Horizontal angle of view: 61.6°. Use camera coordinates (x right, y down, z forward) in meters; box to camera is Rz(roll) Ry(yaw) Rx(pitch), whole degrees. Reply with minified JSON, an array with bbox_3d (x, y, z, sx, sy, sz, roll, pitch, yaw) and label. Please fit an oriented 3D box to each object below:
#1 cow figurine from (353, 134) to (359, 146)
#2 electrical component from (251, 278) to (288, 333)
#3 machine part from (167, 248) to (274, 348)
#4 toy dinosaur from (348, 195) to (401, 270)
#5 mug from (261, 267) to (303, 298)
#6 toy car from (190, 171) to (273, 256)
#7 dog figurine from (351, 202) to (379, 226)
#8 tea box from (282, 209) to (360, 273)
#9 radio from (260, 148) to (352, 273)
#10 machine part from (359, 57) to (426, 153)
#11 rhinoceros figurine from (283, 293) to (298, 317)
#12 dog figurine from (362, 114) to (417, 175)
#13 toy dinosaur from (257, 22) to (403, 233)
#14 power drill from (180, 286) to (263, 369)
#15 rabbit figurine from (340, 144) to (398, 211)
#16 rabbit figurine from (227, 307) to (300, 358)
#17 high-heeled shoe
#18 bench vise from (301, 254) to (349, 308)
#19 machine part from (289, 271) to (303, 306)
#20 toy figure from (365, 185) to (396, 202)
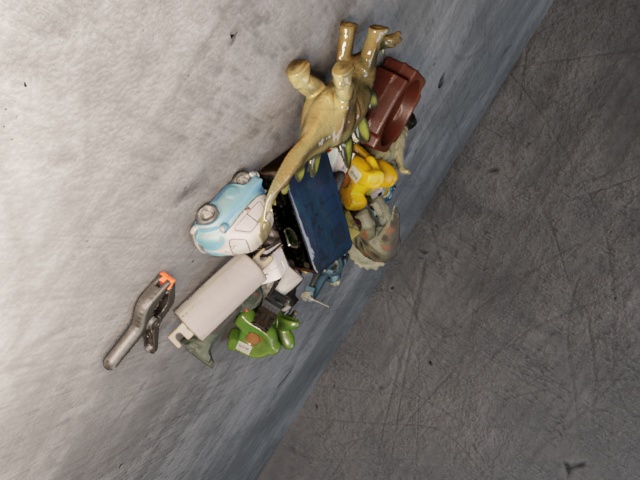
[{"bbox_3d":[0.046,-0.231,1.117,0.098,0.068,0.167,-49,161,-9],"label":"cow figurine"},{"bbox_3d":[-0.107,0.145,1.233,0.119,0.048,0.075,-58,-179,18],"label":"electrical component"},{"bbox_3d":[-0.186,0.103,1.006,0.243,0.079,0.079,-43,162,-14],"label":"machine part"},{"bbox_3d":[0.143,-0.004,1.358,0.131,0.192,0.405,-35,-169,-6],"label":"toy dinosaur"},{"bbox_3d":[-0.106,0.103,1.300,0.107,0.081,0.109,-48,171,2],"label":"mug"},{"bbox_3d":[-0.132,-0.031,0.899,0.161,0.103,0.109,-49,164,-20],"label":"toy car"},{"bbox_3d":[0.130,-0.096,1.600,0.191,0.109,0.219,-31,146,-54],"label":"dog figurine"},{"bbox_3d":[-0.003,-0.004,1.270,0.170,0.068,0.098,-37,-156,-14],"label":"tea box"},{"bbox_3d":[-0.023,-0.057,1.031,0.131,0.073,0.229,-40,122,-39],"label":"radio"},{"bbox_3d":[0.156,-0.314,1.263,0.201,0.087,0.201,-63,165,14],"label":"machine part"},{"bbox_3d":[-0.125,0.214,1.495,0.112,0.073,0.190,-21,145,-48],"label":"rhinoceros figurine"},{"bbox_3d":[0.173,-0.276,1.431,0.172,0.121,0.190,4,91,-50],"label":"dog figurine"},{"bbox_3d":[0.022,-0.213,0.903,0.471,0.105,0.198,-50,146,-30],"label":"toy dinosaur"},{"bbox_3d":[-0.196,0.170,1.149,0.207,0.086,0.232,-48,167,-17],"label":"power drill"},{"bbox_3d":[0.108,-0.156,1.298,0.173,0.162,0.121,-11,136,-39],"label":"rabbit figurine"},{"bbox_3d":[-0.131,0.207,1.347,0.170,0.159,0.121,-61,167,-64],"label":"rabbit figurine"},{"bbox_3d":[-0.048,-0.060,1.101,0.249,0.086,0.145,-45,178,7],"label":"high-heeled shoe"},{"bbox_3d":[0.005,0.089,1.505,0.223,0.129,0.241,95,17,-48],"label":"bench vise"},{"bbox_3d":[-0.078,0.140,1.547,0.084,0.039,0.138,-57,166,-34],"label":"machine part"},{"bbox_3d":[0.151,-0.144,1.465,0.180,0.089,0.082,0,94,-70],"label":"toy figure"}]
